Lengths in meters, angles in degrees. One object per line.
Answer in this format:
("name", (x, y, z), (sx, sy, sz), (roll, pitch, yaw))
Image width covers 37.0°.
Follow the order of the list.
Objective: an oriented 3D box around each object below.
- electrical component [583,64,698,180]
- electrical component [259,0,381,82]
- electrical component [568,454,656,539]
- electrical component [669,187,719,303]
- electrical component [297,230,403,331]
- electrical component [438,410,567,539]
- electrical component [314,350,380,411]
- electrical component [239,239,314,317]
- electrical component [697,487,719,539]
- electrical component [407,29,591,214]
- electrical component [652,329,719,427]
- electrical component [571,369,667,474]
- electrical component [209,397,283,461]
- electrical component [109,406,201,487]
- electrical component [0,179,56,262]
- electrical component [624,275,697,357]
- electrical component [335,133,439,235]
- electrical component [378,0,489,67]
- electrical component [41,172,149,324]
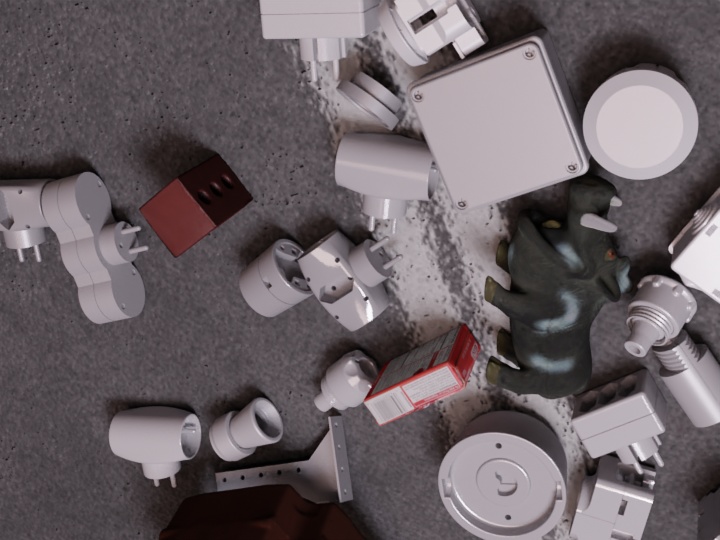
("electrical component", (0.207, -0.111, 0.789), (0.080, 0.051, 0.080), (6, 113, 16))
("electrical component", (-0.029, -0.184, 0.839), (0.083, 0.047, 0.075), (3, 112, 17))
("electrical component", (0.212, 0.209, 0.917), (0.056, 0.050, 0.089), (15, 115, 12))
("electrical component", (0.291, -0.015, 0.801), (0.100, 0.048, 0.099), (36, 117, 2))
("electrical component", (0.000, 0.000, 0.906), (0.079, 0.043, 0.077), (-33, 98, 26))
("electrical component", (0.126, 0.172, 0.924), (0.108, 0.060, 0.108), (7, 113, 16))
("electrical component", (-0.014, 0.103, 0.952), (0.062, 0.043, 0.043), (-39, 95, 28))
("electrical component", (-0.071, 0.008, 0.927), (0.047, 0.055, 0.055), (-34, 98, 30))
("electrical component", (0.310, 0.211, 0.864), (0.056, 0.089, 0.050), (35, 117, 2))
("electrical component", (0.107, -0.112, 0.818), (0.109, 0.056, 0.108), (-18, 105, 23))
("electrical component", (0.261, 0.079, 0.852), (0.043, 0.043, 0.081), (-32, 98, 26))
("electrical component", (0.222, 0.133, 0.884), (0.066, 0.047, 0.076), (-27, 100, 25))
("electrical component", (-0.106, 0.149, 1.000), (0.055, 0.045, 0.045), (-29, 100, 26))
("electrical component", (-0.195, 0.175, 1.041), (0.077, 0.043, 0.079), (0, 111, 18))
("electrical component", (-0.311, -0.044, 0.990), (0.077, 0.043, 0.079), (0, 111, 18))
("electrical component", (0.224, 0.038, 0.822), (0.048, 0.062, 0.048), (31, 155, 16))
("electrical component", (0.021, -0.067, 0.871), (0.077, 0.044, 0.079), (11, 114, 14))
("electrical component", (0.051, -0.189, 0.806), (0.057, 0.058, 0.078), (-29, 100, 23))
("electrical component", (-0.224, -0.022, 0.966), (0.074, 0.052, 0.138), (-12, 107, 22))
